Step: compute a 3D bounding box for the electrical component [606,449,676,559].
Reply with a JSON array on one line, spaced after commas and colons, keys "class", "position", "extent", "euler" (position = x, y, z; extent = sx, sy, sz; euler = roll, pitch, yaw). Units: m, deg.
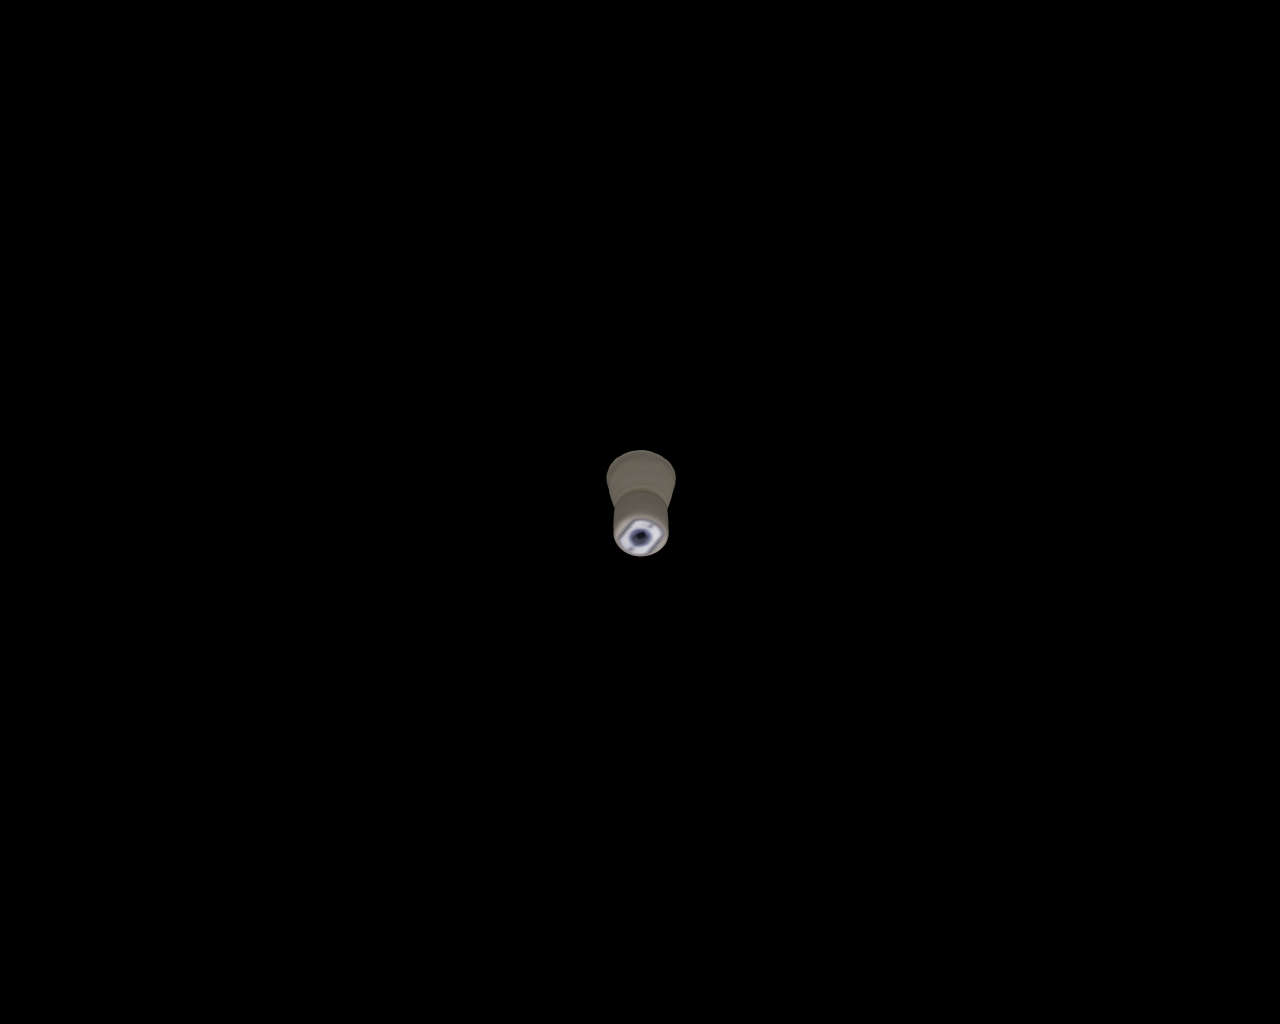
[{"class": "electrical component", "position": [0.001, -0.003, 0.650], "extent": [0.044, 0.044, 0.065], "euler": [0, 36, 0]}]
